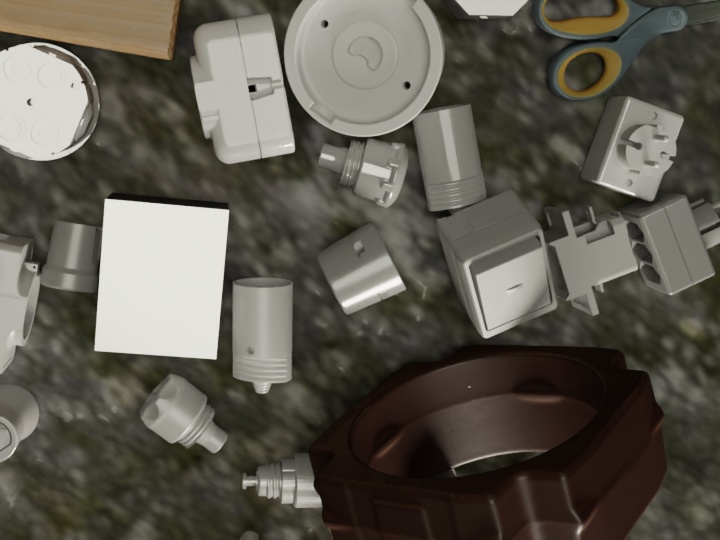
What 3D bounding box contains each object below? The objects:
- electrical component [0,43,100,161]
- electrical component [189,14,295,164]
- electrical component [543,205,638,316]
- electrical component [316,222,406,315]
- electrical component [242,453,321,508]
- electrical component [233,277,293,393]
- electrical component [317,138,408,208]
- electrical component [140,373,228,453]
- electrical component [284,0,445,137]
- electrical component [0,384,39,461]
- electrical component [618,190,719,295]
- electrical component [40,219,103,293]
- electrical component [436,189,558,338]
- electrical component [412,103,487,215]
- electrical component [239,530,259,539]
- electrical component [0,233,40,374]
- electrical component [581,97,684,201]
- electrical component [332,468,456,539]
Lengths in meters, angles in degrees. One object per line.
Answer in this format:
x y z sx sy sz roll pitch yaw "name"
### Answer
-0.219 -0.113 0.728 0.080 0.051 0.080 -1 99 -7 "electrical component"
-0.083 -0.124 0.743 0.059 0.053 0.095 -11 100 -6 "electrical component"
0.169 -0.012 0.801 0.064 0.042 0.081 -20 102 -6 "electrical component"
0.000 0.000 0.774 0.047 0.055 0.055 -27 102 1 "electrical component"
-0.048 0.156 0.799 0.078 0.040 0.040 1 99 -8 "electrical component"
-0.071 0.049 0.777 0.043 0.043 0.081 0 99 -8 "electrical component"
0.001 -0.074 0.768 0.062 0.048 0.048 16 97 -3 "electrical component"
-0.125 0.108 0.780 0.062 0.043 0.043 40 92 -13 "electrical component"
0.008 -0.149 0.743 0.108 0.060 0.108 3 104 12 "electrical component"
-0.252 0.109 0.751 0.044 0.065 0.044 -1 99 -7 "electrical component"
0.245 -0.029 0.805 0.077 0.047 0.065 -25 101 -3 "electrical component"
-0.200 -0.010 0.753 0.040 0.040 0.046 9 92 -9 "electrical component"
0.102 0.003 0.772 0.062 0.061 0.096 -23 130 -3 "electrical component"
0.065 -0.076 0.776 0.043 0.043 0.081 -12 101 -6 "electrical component"
-0.087 0.251 0.801 0.050 0.055 0.089 33 93 -11 "electrical component"
-0.256 0.021 0.744 0.056 0.050 0.089 11 97 -9 "electrical component"
0.203 -0.087 0.775 0.047 0.076 0.065 18 96 -10 "electrical component"
0.054 0.259 0.817 0.105 0.060 0.186 -19 103 -4 "electrical component"
